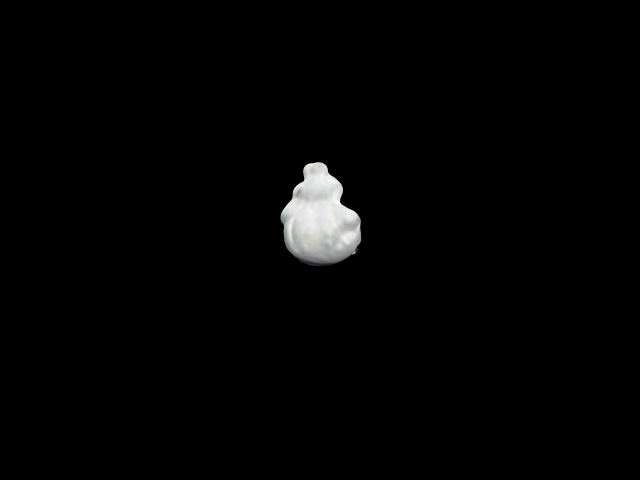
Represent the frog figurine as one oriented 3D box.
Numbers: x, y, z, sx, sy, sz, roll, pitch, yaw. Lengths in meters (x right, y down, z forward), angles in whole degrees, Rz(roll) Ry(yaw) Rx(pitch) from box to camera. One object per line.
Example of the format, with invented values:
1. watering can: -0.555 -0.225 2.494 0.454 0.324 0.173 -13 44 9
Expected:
1. frog figurine: 0.003 -0.043 0.850 0.138 0.156 0.125 16 32 28
